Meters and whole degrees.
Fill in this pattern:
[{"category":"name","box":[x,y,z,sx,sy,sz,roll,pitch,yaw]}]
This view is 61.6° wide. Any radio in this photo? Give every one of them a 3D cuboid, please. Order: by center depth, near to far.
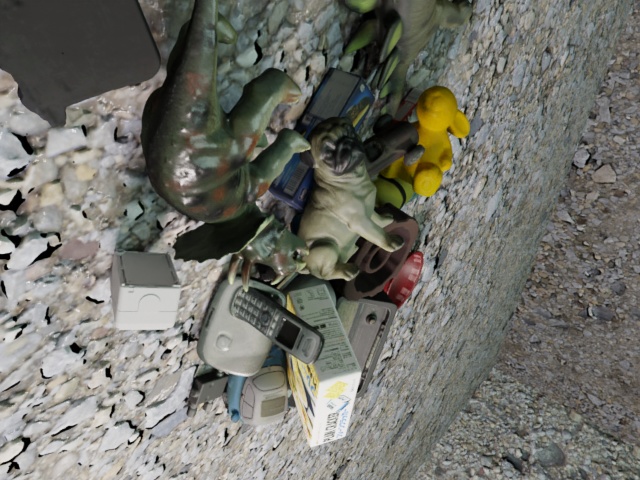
[{"category":"radio","box":[0.049,0.191,1.016,0.131,0.073,0.229,9,113,-22]}]

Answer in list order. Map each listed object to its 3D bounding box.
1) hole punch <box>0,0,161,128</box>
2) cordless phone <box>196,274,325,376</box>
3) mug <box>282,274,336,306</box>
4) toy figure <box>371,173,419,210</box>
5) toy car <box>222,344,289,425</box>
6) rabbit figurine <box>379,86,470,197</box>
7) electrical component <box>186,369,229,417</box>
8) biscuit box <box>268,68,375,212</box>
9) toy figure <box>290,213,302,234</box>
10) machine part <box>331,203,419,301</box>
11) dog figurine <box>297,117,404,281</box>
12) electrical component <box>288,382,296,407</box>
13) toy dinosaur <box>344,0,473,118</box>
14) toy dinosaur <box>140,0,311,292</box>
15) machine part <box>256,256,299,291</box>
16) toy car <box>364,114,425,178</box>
[{"category":"hole punch","box":[-0.200,-0.176,0.416,0.116,0.092,0.142,-22,143,-9]},{"category":"cordless phone","box":[-0.077,0.143,0.757,0.088,0.184,0.146,8,107,-54]},{"category":"mug","box":[-0.039,0.117,0.917,0.107,0.081,0.109,-25,137,-34]},{"category":"toy figure","box":[0.143,-0.099,1.003,0.180,0.089,0.082,-21,126,-46]},{"category":"toy car","box":[-0.093,0.246,0.884,0.109,0.103,0.161,-4,120,-30]},{"category":"rabbit figurine","box":[0.194,-0.181,0.920,0.162,0.122,0.173,-29,141,-40]},{"category":"electrical component","box":[-0.177,0.232,0.845,0.063,0.021,0.094,2,113,-58]},{"category":"biscuit box","box":[0.000,-0.140,0.770,0.202,0.059,0.062,-60,151,-2]},{"category":"toy figure","box":[-0.002,-0.005,0.883,0.058,0.064,0.154,-28,157,11]},{"category":"machine part","box":[0.088,0.021,0.910,0.179,0.056,0.179,-33,144,-28]},{"category":"dog figurine","box":[0.003,-0.053,0.721,0.172,0.121,0.190,-34,116,1]},{"category":"electrical component","box":[-0.080,0.288,1.021,0.075,0.048,0.119,-60,151,-3]},{"category":"toy dinosaur","box":[0.123,-0.324,0.775,0.198,0.105,0.470,-41,151,-20]},{"category":"toy dinosaur","box":[-0.111,-0.084,0.545,0.192,0.131,0.404,-58,156,-17]},{"category":"machine part","box":[-0.069,0.035,0.835,0.084,0.039,0.138,-42,148,-17]},{"category":"toy car","box":[0.067,-0.121,0.822,0.202,0.089,0.053,-33,162,-15]}]
